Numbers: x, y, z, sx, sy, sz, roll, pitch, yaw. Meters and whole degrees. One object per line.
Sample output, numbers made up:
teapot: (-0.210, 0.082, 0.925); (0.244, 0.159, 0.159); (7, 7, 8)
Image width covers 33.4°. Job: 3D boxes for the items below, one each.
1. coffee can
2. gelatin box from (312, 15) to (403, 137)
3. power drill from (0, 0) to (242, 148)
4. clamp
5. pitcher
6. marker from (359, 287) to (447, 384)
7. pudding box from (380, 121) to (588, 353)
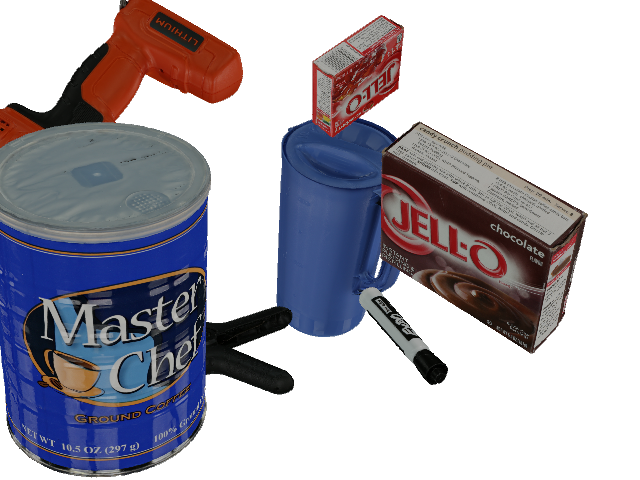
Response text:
coffee can: (-0.105, 0.028, 0.517); (0.103, 0.140, 0.103); (3, 32, -2)
gelatin box: (0.033, -0.143, 0.925); (0.089, 0.073, 0.030); (-38, 62, -26)
power drill: (-0.138, -0.080, 0.770); (0.184, 0.187, 0.057); (32, -30, 9)
clamp: (-0.103, 0.099, 1.035); (0.171, 0.039, 0.120); (7, 26, 4)
pitcher: (0.019, -0.003, 1.197); (0.145, 0.243, 0.149); (7, 40, -1)
marker: (0.063, 0.073, 0.818); (0.020, 0.020, 0.121); (0, 27, -26)
pudding box: (0.085, -0.002, 0.588); (0.114, 0.090, 0.039); (31, 58, 26)
